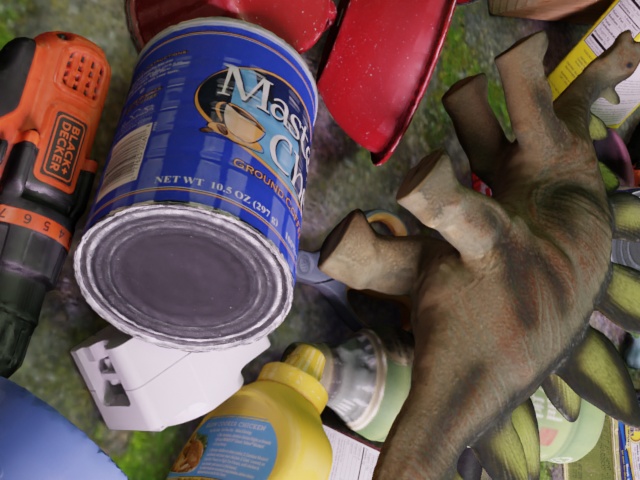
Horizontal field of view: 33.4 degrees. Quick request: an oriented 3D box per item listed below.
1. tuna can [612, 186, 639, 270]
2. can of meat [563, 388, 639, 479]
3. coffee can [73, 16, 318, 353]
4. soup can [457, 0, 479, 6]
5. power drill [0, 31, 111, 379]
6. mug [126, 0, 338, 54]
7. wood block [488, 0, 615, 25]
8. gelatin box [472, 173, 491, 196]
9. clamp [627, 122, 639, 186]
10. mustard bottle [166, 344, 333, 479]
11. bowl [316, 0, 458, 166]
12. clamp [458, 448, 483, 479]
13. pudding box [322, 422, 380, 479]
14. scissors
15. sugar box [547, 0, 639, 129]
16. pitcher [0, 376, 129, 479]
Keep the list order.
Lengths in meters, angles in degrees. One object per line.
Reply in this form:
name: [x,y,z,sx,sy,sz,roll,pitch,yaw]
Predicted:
tuna can: [0.225,0.004,0.766,0.086,0.034,0.086,-1,94,-22]
can of meat: [0.238,0.171,0.845,0.083,0.058,0.102,2,82,-40]
coffee can: [-0.057,-0.030,0.537,0.102,0.103,0.140,41,36,-31]
soup can: [0.074,-0.212,0.737,0.102,0.069,0.068,15,74,-40]
power drill: [-0.190,-0.042,0.479,0.187,0.057,0.184,29,62,-40]
mug: [-0.040,-0.134,0.611,0.117,0.082,0.093,7,80,-42]
wood block: [0.231,-0.231,0.871,0.205,0.090,0.091,-7,89,-43]
gelatin box: [0.150,-0.025,0.767,0.030,0.089,0.073,4,82,-39]
clamp: [0.334,-0.088,0.983,0.209,0.036,0.164,-11,91,-43]
mustard bottle: [-0.045,0.136,0.560,0.058,0.096,0.191,46,56,-28]
bowl: [0.038,-0.130,0.660,0.055,0.162,0.162,18,69,-6]
clamp: [0.094,0.183,0.724,0.171,0.039,0.120,-31,94,-43]
pudding box: [0.012,0.167,0.649,0.113,0.039,0.090,33,62,-37]
scissors: [-0.004,0.001,0.672,0.201,0.016,0.096,32,62,-36]
sugar box: [0.254,-0.161,0.829,0.093,0.176,0.048,-6,53,-44]
pitcher: [-0.169,0.183,0.413,0.242,0.149,0.145,-47,127,-33]
